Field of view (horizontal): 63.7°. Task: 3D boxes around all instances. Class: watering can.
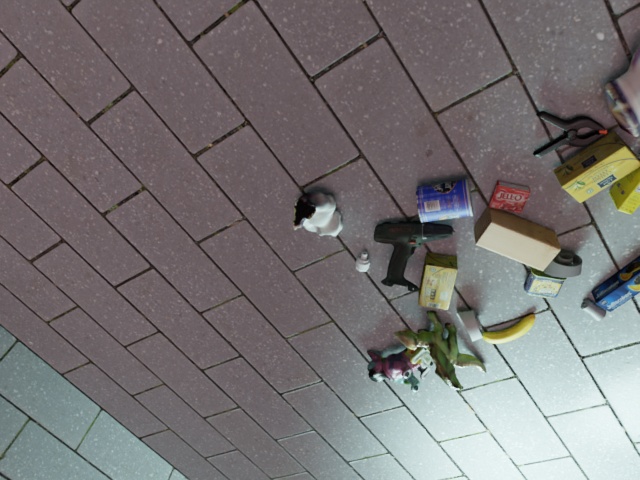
[{"bbox_3d":[0.796,-0.310,1.165,0.222,0.106,0.344,-29,114,30],"label":"watering can"}]

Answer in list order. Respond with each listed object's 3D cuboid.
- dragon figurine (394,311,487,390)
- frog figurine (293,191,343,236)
[{"bbox_3d":[0.407,0.385,1.659,0.408,0.248,0.120,35,120,-10],"label":"dragon figurine"},{"bbox_3d":[0.005,-0.077,1.530,0.159,0.125,0.135,8,127,-40],"label":"frog figurine"}]
